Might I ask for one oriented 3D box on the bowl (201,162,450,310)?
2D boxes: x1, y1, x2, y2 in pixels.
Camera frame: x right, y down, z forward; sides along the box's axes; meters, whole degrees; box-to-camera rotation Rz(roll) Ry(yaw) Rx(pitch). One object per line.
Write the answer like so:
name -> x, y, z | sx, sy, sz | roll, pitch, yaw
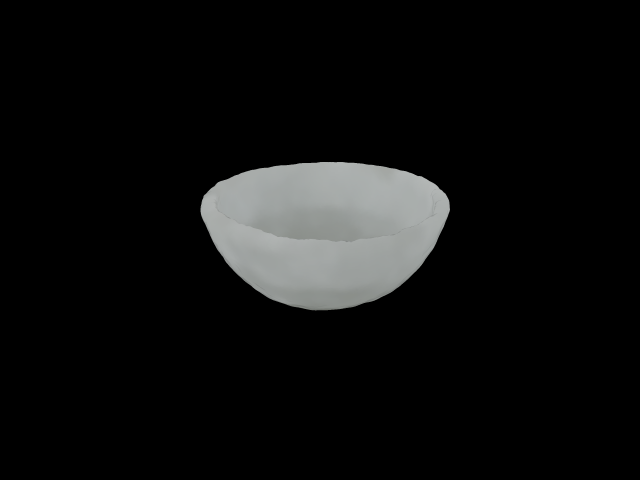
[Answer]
bowl -> 0.004, 0.001, 0.400 | 0.167, 0.075, 0.167 | 0, 23, 0
